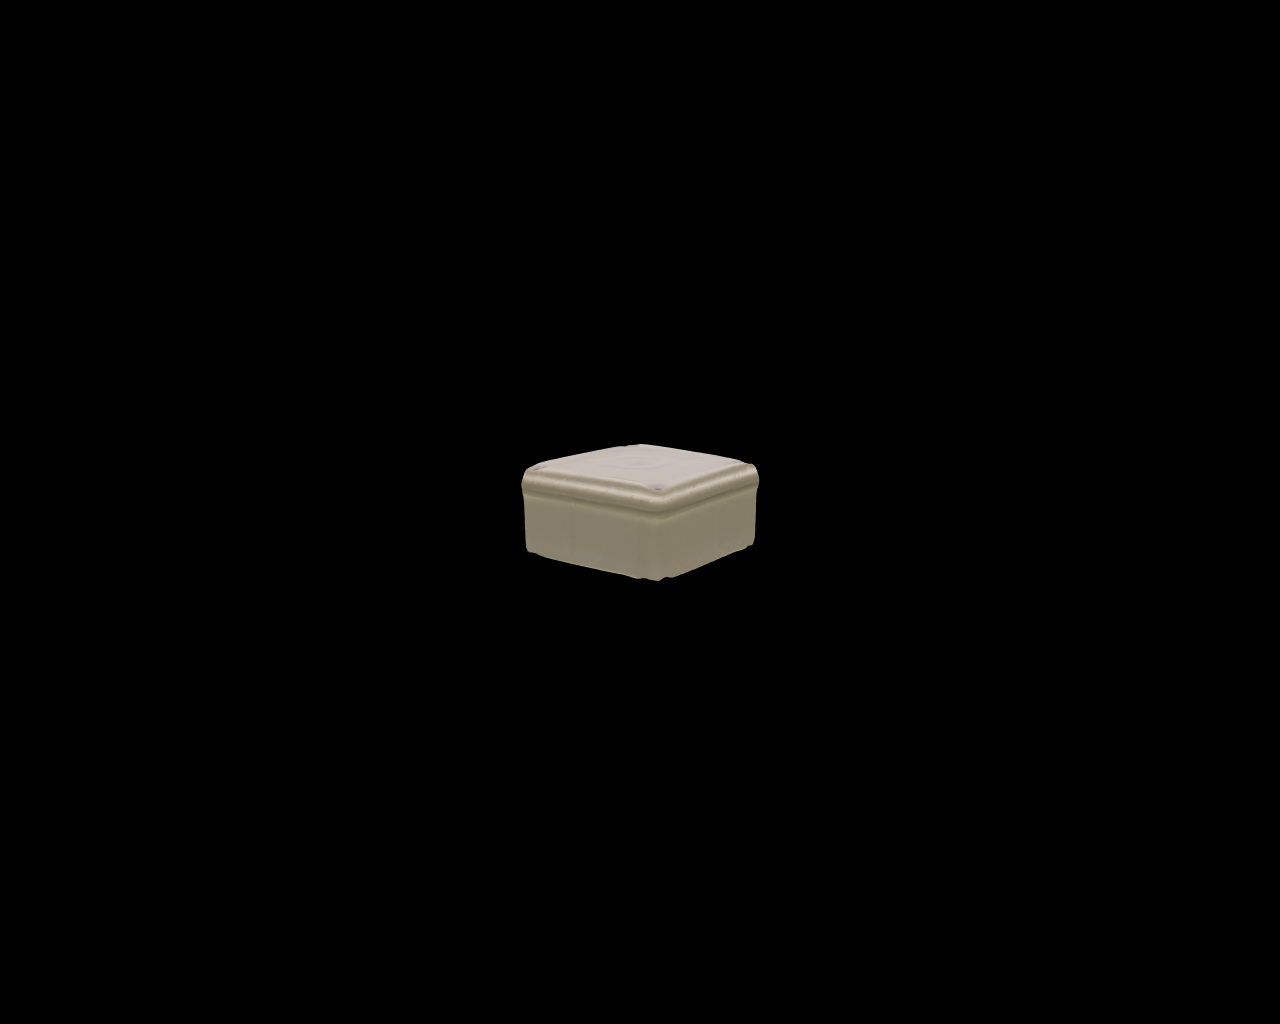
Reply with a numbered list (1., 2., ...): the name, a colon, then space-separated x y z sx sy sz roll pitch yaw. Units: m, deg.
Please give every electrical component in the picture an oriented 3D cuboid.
1. electrical component: 0.001 -0.003 0.650 0.109 0.056 0.109 11 18 37
